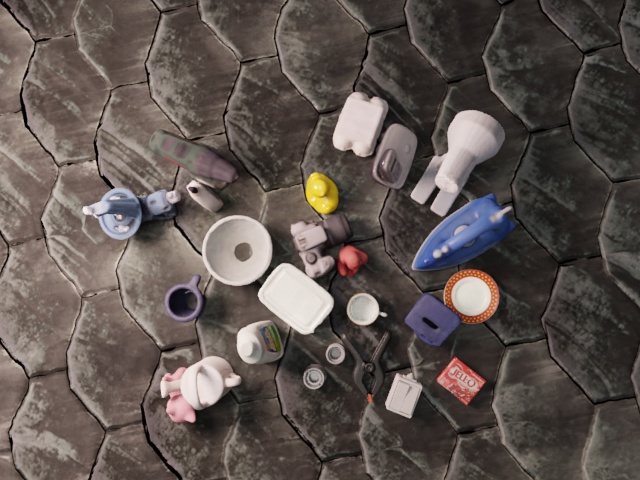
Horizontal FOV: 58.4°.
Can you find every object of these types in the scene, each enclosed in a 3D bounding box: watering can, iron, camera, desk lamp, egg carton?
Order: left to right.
[{"bbox_3d":[-0.271,0.331,1.299,0.173,0.194,0.101,-28,85,1],"label":"watering can"},{"bbox_3d":[0.012,0.005,1.352,0.137,0.101,0.143,-23,85,2],"label":"camera"},{"bbox_3d":[0.097,-0.280,1.381,0.107,0.069,0.150,18,87,4],"label":"egg carton"},{"bbox_3d":[0.308,-0.169,1.290,0.118,0.213,0.203,31,88,5],"label":"desk lamp"},{"bbox_3d":[0.326,-0.004,1.314,0.258,0.141,0.118,-34,85,1],"label":"iron"}]

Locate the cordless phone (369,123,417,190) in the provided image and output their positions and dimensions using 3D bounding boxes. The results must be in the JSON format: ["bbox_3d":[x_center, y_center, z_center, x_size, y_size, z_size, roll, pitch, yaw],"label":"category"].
[{"bbox_3d":[0.172,-0.201,1.314,0.094,0.185,0.148,17,87,5],"label":"cordless phone"}]

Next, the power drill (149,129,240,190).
[{"bbox_3d":[-0.271,-0.178,1.325,0.229,0.208,0.076,25,88,5],"label":"power drill"}]

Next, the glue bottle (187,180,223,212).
[{"bbox_3d":[-0.279,-0.108,1.339,0.037,0.173,0.078,-45,85,0],"label":"glue bottle"}]

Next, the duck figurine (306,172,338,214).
[{"bbox_3d":[0.004,-0.115,1.367,0.077,0.086,0.104,-23,85,2],"label":"duck figurine"}]

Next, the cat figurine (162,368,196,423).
[{"bbox_3d":[-0.332,0.371,1.338,0.067,0.118,0.128,-27,85,1],"label":"cat figurine"}]

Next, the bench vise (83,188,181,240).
[{"bbox_3d":[-0.439,-0.084,1.323,0.207,0.220,0.121,-36,85,1],"label":"bench vise"}]

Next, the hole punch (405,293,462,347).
[{"bbox_3d":[0.262,0.188,1.330,0.108,0.091,0.101,37,89,5],"label":"hole punch"}]

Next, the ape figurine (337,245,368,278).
[{"bbox_3d":[0.076,0.048,1.350,0.078,0.092,0.076,-13,85,3],"label":"ape figurine"}]

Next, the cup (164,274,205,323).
[{"bbox_3d":[-0.306,0.136,1.364,0.091,0.095,0.118,25,88,5],"label":"cup"}]

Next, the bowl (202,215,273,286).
[{"bbox_3d":[-0.192,0.027,1.375,0.167,0.075,0.167,0,86,3],"label":"bowl"}]
